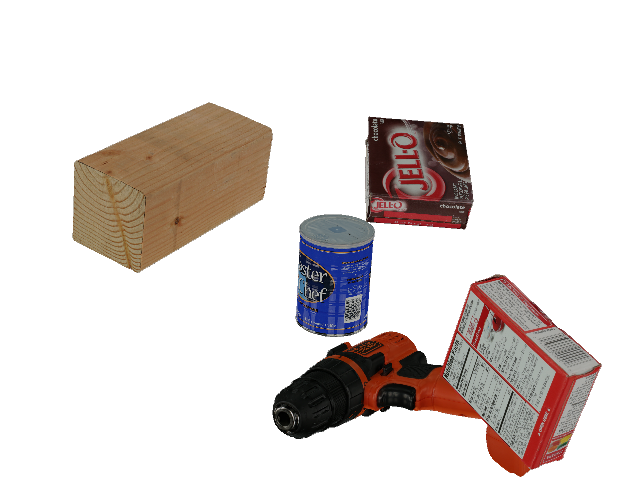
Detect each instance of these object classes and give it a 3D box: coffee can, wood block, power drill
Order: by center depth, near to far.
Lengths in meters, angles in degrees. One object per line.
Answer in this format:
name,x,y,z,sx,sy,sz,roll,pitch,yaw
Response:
power drill,0.079,0.122,0.810,0.188,0.057,0.184,11,17,30
wood block,-0.147,-0.060,1.088,0.090,0.091,0.205,25,34,23
coffee can,0.019,0.047,1.473,0.103,0.140,0.103,2,24,-1

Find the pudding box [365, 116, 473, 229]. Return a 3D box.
pudding box,0.085,-0.062,0.956,0.090,0.039,0.113,5,42,-3

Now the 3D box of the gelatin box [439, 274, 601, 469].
gelatin box,0.114,0.075,0.619,0.030,0.073,0.089,-12,40,-31
